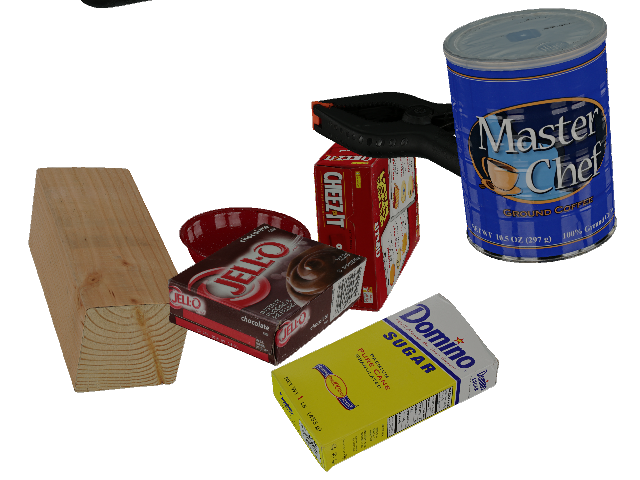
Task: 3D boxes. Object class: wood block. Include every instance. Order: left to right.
[{"bbox_3d":[-0.191,0.027,0.942,0.090,0.091,0.206,-1,36,-27],"label":"wood block"}]

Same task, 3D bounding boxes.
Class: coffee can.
[{"bbox_3d":[0.140,-0.071,0.707,0.103,0.140,0.103,-9,26,4],"label":"coffee can"}]

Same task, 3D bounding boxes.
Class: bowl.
[{"bbox_3d":[-0.094,0.015,1.320,0.162,0.055,0.162,3,25,-2],"label":"bowl"}]

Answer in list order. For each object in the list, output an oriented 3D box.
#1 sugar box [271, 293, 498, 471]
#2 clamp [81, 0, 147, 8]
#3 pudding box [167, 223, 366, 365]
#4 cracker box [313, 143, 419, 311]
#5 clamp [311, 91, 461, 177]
[{"bbox_3d":[0.056,0.119,0.925,0.176,0.048,0.093,-26,51,-16],"label":"sugar box"},{"bbox_3d":[-0.046,-0.151,0.571,0.171,0.039,0.120,5,42,12],"label":"clamp"},{"bbox_3d":[-0.035,0.033,0.727,0.090,0.039,0.113,20,29,27],"label":"pudding box"},{"bbox_3d":[0.055,-0.039,1.195,0.072,0.164,0.213,2,22,17],"label":"cracker box"},{"bbox_3d":[0.096,-0.103,0.946,0.210,0.036,0.164,13,36,23],"label":"clamp"}]
